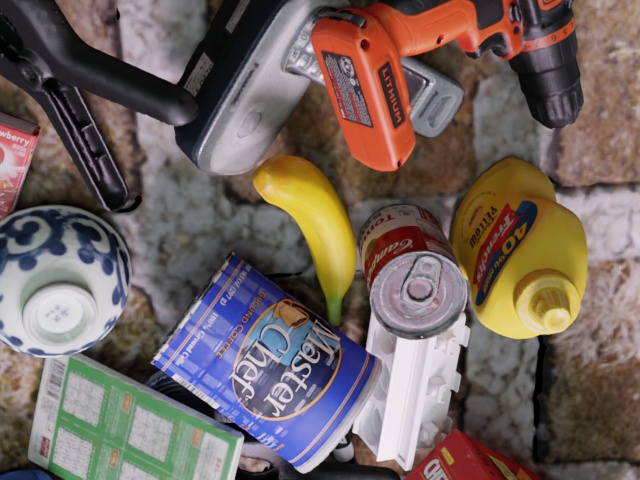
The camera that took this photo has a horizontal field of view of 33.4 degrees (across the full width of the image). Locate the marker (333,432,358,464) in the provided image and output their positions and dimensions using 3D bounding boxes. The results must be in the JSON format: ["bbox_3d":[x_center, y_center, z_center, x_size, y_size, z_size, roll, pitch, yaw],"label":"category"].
[{"bbox_3d":[0.013,0.151,0.873,0.020,0.020,0.121,-14,112,2],"label":"marker"}]

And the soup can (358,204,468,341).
[{"bbox_3d":[0.065,0.021,0.780,0.068,0.102,0.068,-1,112,-3],"label":"soup can"}]

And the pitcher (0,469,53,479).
[{"bbox_3d":[-0.208,0.312,0.865,0.149,0.145,0.243,-24,108,-3],"label":"pitcher"}]

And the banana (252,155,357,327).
[{"bbox_3d":[-0.004,-0.012,0.760,0.037,0.069,0.197,-9,145,14],"label":"banana"}]

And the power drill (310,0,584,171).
[{"bbox_3d":[0.094,-0.124,0.713,0.187,0.057,0.184,-35,119,-22],"label":"power drill"}]

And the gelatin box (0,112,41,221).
[{"bbox_3d":[-0.255,-0.061,0.768,0.089,0.030,0.073,20,109,-11],"label":"gelatin box"}]

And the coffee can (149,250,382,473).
[{"bbox_3d":[-0.039,0.089,0.788,0.140,0.102,0.103,37,106,-4],"label":"coffee can"}]

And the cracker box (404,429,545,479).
[{"bbox_3d":[0.180,0.251,0.812,0.213,0.164,0.072,32,106,-37],"label":"cracker box"}]

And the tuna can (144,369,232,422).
[{"bbox_3d":[-0.106,0.141,0.855,0.086,0.034,0.086,-1,112,-3],"label":"tuna can"}]

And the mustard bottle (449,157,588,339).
[{"bbox_3d":[0.139,0.014,0.733,0.058,0.191,0.096,27,108,-13],"label":"mustard bottle"}]

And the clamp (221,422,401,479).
[{"bbox_3d":[-0.031,0.204,0.857,0.171,0.039,0.120,29,104,-20],"label":"clamp"}]

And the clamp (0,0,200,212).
[{"bbox_3d":[-0.183,-0.113,0.725,0.210,0.036,0.165,41,145,1],"label":"clamp"}]
